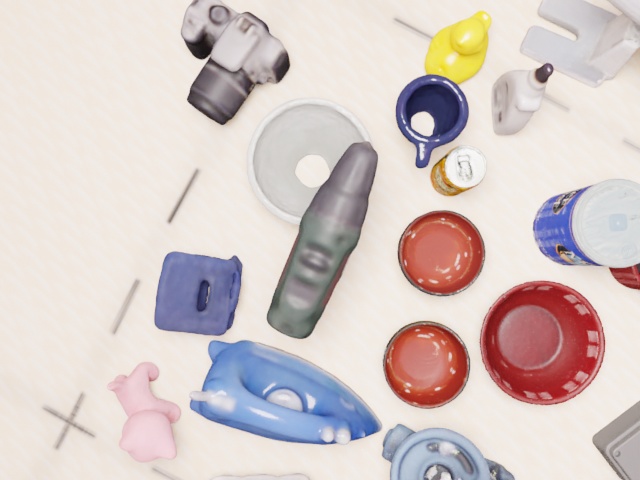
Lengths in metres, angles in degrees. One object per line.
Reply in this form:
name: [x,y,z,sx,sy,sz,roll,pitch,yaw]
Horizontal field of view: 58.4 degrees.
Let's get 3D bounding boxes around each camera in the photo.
camera: [-0.131,-0.235,0.757,0.143,0.101,0.137,34,89,2]

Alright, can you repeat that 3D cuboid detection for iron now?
iron: [-0.039,0.215,0.723,0.258,0.141,0.119,17,89,2]

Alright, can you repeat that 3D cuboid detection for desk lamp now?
desk lamp: [0.380,-0.260,0.691,0.203,0.213,0.118,24,89,2]

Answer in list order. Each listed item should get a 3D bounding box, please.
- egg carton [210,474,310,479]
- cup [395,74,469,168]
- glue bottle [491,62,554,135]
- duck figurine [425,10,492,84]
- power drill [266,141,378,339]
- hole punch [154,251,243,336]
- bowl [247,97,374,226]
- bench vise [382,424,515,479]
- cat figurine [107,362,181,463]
egg carton: [-0.079,0.362,0.756,0.150,0.069,0.107,-3,88,1]
cup: [0.139,-0.146,0.752,0.091,0.095,0.118,10,89,2]
glue bottle: [0.253,-0.184,0.711,0.037,0.173,0.078,0,88,2]
duck figurine: [0.187,-0.258,0.758,0.077,0.086,0.104,42,90,2]
power drill: [0.006,0.002,0.694,0.075,0.208,0.230,23,89,2]
hole punch: [-0.157,0.069,0.754,0.101,0.091,0.109,9,89,2]
bowl: [-0.011,-0.099,0.764,0.167,0.074,0.167,0,89,1]
bench vise: [0.181,0.296,0.677,0.207,0.219,0.121,9,89,2]
cat figurine: [-0.231,0.230,0.738,0.067,0.117,0.128,-33,88,0]
